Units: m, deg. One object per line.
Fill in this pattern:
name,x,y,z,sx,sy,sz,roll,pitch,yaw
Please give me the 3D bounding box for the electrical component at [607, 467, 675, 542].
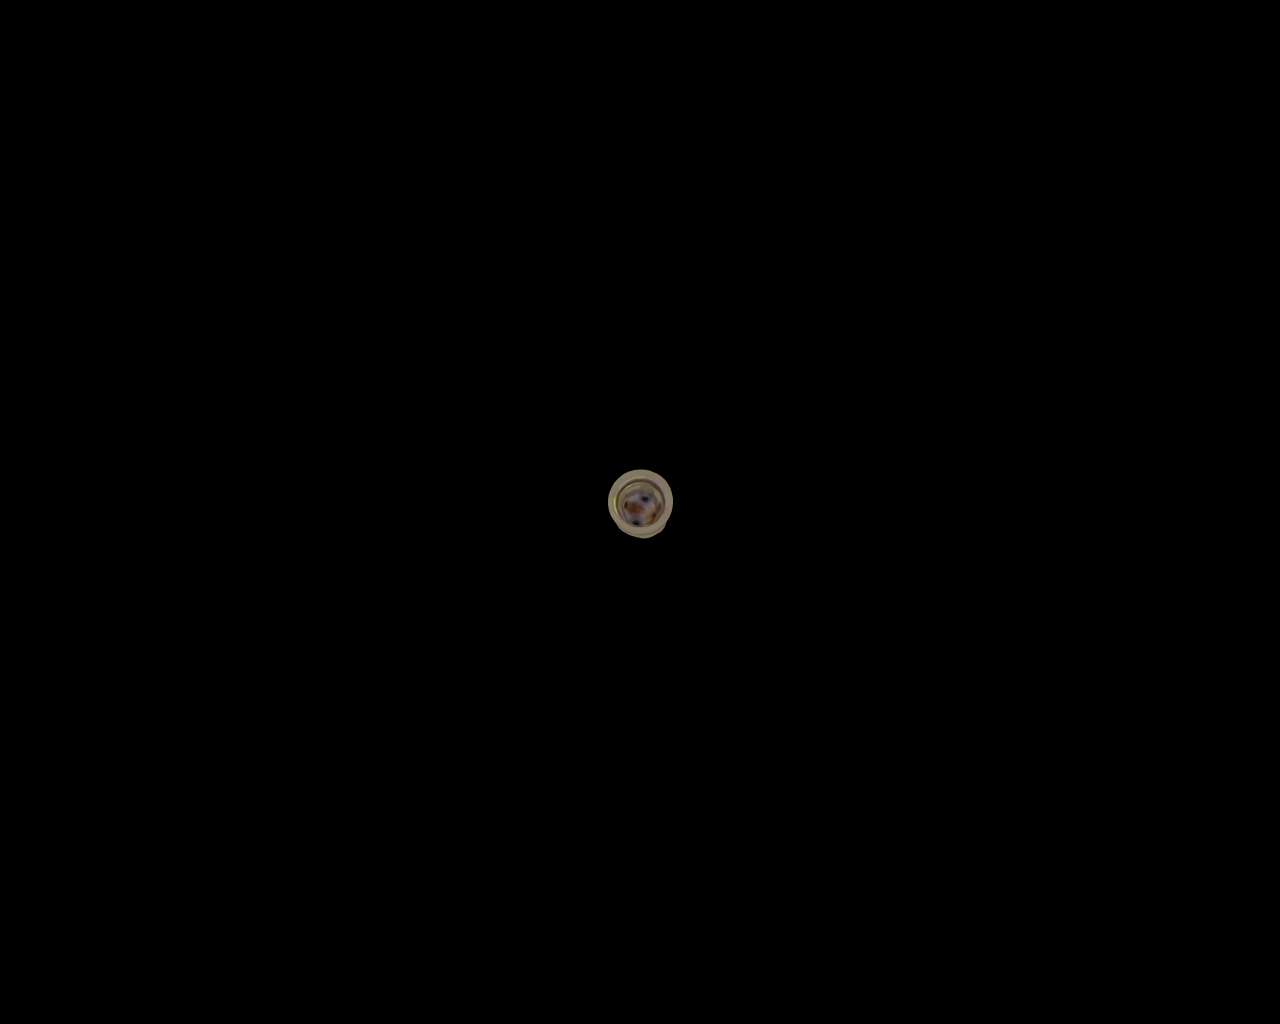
electrical component,0.001,-0.003,0.650,0.040,0.040,0.046,0,-12,0
